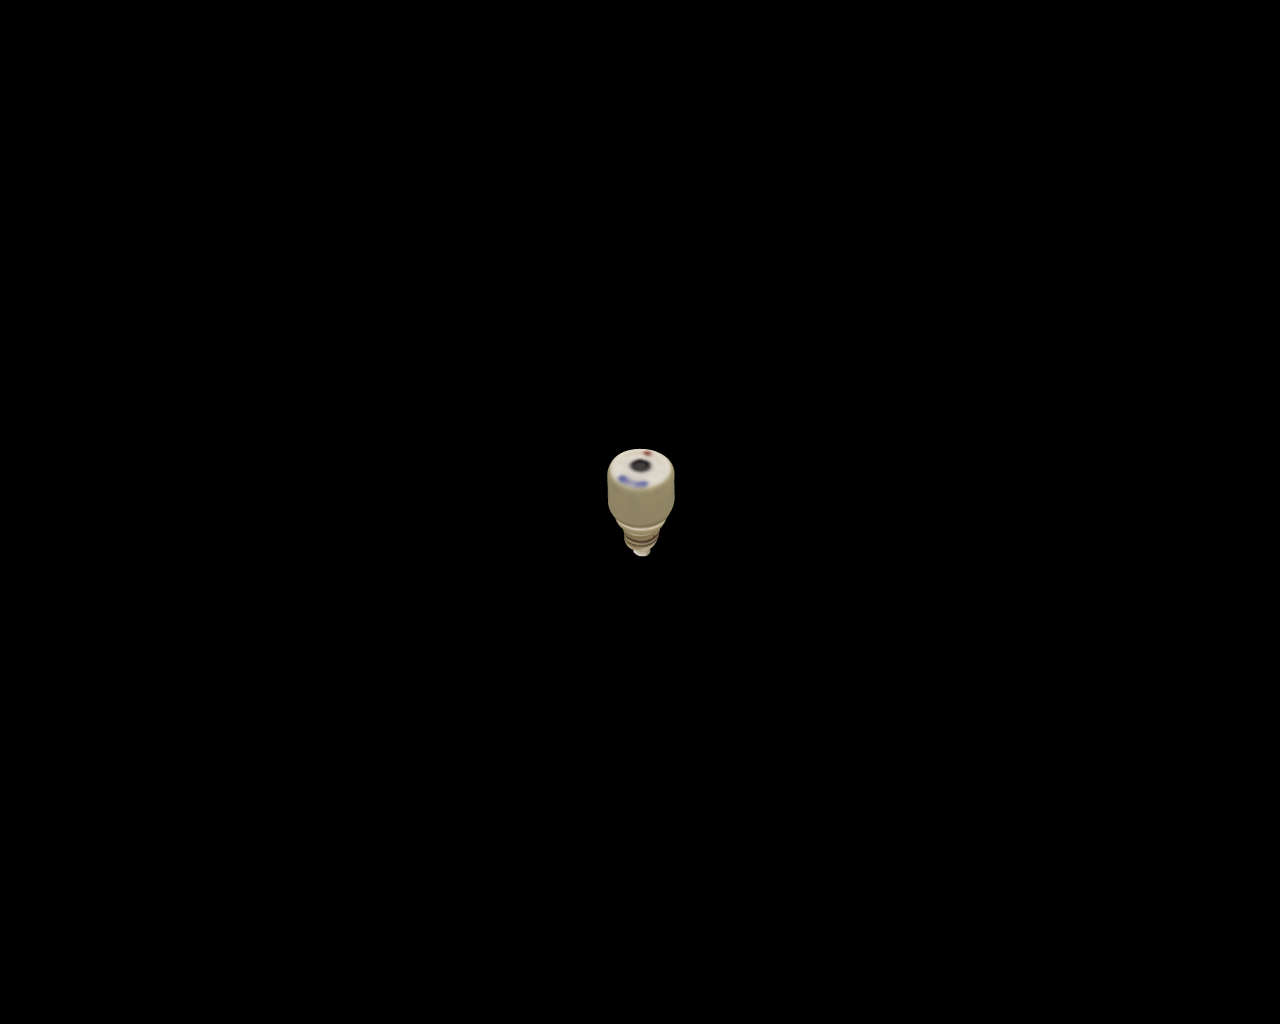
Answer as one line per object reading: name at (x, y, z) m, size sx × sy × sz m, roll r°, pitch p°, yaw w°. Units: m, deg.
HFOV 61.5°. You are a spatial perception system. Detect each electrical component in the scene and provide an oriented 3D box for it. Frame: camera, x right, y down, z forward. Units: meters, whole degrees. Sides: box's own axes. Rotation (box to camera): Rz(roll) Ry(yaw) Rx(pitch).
electrical component at (0.001, -0.003, 0.650) m, size 0.040 × 0.078 × 0.040 m, roll 0°, pitch 43°, yaw 0°
